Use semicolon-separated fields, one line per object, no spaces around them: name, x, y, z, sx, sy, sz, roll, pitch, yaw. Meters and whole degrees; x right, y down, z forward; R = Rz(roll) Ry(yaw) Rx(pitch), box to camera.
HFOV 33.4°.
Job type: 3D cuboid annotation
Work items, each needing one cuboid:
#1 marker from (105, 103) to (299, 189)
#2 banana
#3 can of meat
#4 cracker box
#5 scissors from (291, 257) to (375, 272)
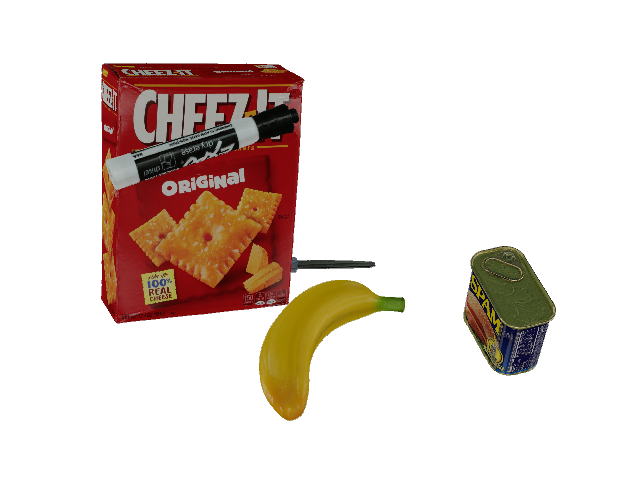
marker;-0.070;-0.058;0.649;0.121;0.020;0.020;-20;5;-14
banana;-0.003;0.070;0.792;0.070;0.037;0.197;9;25;25
can of meat;0.184;0.071;1.059;0.057;0.102;0.084;-13;-41;-13
cracker box;-0.104;-0.042;0.929;0.164;0.214;0.072;-4;20;-23
scissors;-0.045;0.033;1.145;0.202;0.016;0.096;5;21;5
